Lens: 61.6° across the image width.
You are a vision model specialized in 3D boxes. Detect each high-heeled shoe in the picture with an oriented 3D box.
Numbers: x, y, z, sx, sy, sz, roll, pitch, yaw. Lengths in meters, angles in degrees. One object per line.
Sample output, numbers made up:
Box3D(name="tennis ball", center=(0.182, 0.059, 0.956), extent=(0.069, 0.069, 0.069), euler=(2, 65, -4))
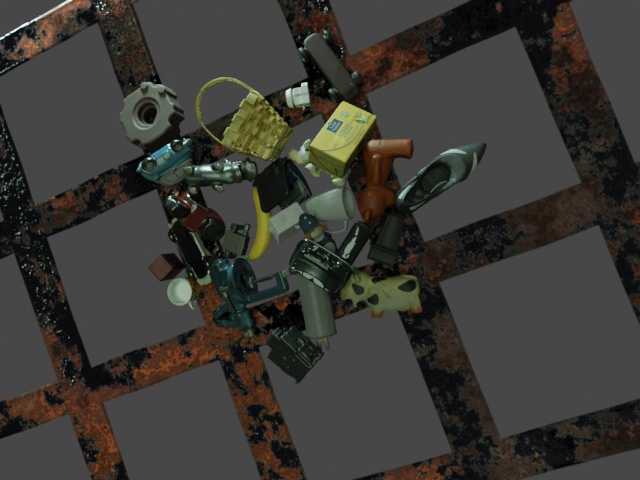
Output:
Box3D(name="high-heeled shoe", center=(0.278, -0.150, 1.232), extent=(0.249, 0.145, 0.086), euler=(-40, 83, 13))

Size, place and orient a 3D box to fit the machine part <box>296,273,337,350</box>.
Box3D(name="machine part", center=(-0.008, 0.156, 1.340), extent=(0.079, 0.079, 0.243), euler=(-10, 88, 13))

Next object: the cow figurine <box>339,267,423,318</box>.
Box3D(name="cow figurine", center=(0.143, 0.122, 1.300), extent=(0.195, 0.085, 0.127), euler=(-7, 87, 10))

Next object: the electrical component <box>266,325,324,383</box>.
Box3D(name="electrical component", center=(-0.071, 0.279, 1.341), extent=(0.134, 0.058, 0.114), euler=(40, 134, 9))

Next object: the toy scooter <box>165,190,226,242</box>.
Box3D(name="toy scooter", center=(-0.326, -0.073, 1.382), extent=(0.075, 0.183, 0.135), euler=(-49, 39, 7))

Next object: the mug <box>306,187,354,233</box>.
Box3D(name="mug", center=(0.025, -0.071, 1.333), extent=(0.107, 0.081, 0.109), euler=(-7, 100, 23))

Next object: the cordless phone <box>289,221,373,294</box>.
Box3D(name="cordless phone", center=(0.027, 0.020, 1.255), extent=(0.146, 0.089, 0.184), euler=(32, 93, -1))

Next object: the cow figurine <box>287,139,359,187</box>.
Box3D(name="cow figurine", center=(0.006, -0.204, 1.334), extent=(0.167, 0.068, 0.098), euler=(28, 91, 8))

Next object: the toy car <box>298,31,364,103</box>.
Box3D(name="toy car", center=(0.029, -0.426, 1.332), extent=(0.089, 0.053, 0.202), euler=(-35, 80, 1))

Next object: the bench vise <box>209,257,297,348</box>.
Box3D(name="bench vise", center=(-0.172, 0.135, 1.358), extent=(0.241, 0.129, 0.223), euler=(-19, 87, 19))

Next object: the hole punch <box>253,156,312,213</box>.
Box3D(name="hole punch", center=(-0.093, -0.132, 1.343), extent=(0.142, 0.092, 0.116), euler=(-34, 62, 41))

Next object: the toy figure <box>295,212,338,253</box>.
Box3D(name="toy figure", center=(-0.002, -0.005, 1.308), extent=(0.058, 0.154, 0.064), euler=(0, 49, 36))

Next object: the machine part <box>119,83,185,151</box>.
Box3D(name="machine part", center=(-0.451, -0.329, 1.434), extent=(0.180, 0.056, 0.179), euler=(-2, 84, 18))

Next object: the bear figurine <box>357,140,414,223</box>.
Box3D(name="bear figurine", center=(0.155, -0.139, 1.276), extent=(0.132, 0.120, 0.195), euler=(1, 93, 10))

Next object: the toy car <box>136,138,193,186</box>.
Box3D(name="toy car", center=(-0.394, -0.197, 1.420), extent=(0.162, 0.109, 0.102), euler=(-31, 106, 1))

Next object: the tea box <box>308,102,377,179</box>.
Box3D(name="tea box", center=(0.054, -0.239, 1.280), extent=(0.098, 0.068, 0.169), euler=(26, 62, 9))

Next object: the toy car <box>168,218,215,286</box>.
Box3D(name="toy car", center=(-0.336, 0.025, 1.427), extent=(0.073, 0.056, 0.201), euler=(-31, 83, 18))

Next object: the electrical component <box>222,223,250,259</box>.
Box3D(name="electrical component", center=(-0.218, 0.002, 1.399), extent=(0.078, 0.045, 0.102), euler=(12, 96, 21))

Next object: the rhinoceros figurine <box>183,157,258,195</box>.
Box3D(name="rhinoceros figurine", center=(-0.254, -0.165, 1.376), extent=(0.190, 0.112, 0.073), euler=(-7, 104, 3))

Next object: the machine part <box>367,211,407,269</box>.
Box3D(name="machine part", center=(0.168, -0.006, 1.316), extent=(0.084, 0.039, 0.138), euler=(24, 98, 17))
